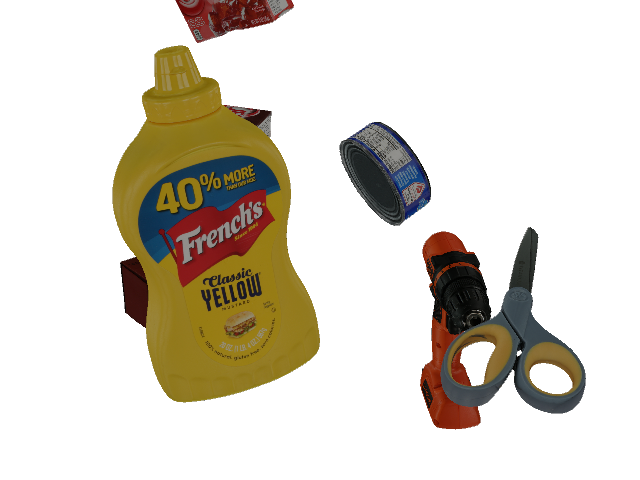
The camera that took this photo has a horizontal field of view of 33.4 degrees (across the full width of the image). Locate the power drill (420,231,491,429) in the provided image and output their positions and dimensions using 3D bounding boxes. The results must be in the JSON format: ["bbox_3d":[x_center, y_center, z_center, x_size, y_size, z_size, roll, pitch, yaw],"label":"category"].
[{"bbox_3d":[0.144,0.104,1.139,0.057,0.188,0.184,-1,24,-2],"label":"power drill"}]

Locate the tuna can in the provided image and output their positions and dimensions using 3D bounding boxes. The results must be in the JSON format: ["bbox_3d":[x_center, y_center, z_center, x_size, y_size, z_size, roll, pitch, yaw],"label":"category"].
[{"bbox_3d":[0.055,-0.057,0.902,0.033,0.086,0.086,-35,10,-14],"label":"tuna can"}]

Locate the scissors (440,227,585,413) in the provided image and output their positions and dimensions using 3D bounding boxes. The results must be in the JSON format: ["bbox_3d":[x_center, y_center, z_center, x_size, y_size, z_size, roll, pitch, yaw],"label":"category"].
[{"bbox_3d":[0.146,0.052,0.705,0.096,0.016,0.201,19,38,24],"label":"scissors"}]

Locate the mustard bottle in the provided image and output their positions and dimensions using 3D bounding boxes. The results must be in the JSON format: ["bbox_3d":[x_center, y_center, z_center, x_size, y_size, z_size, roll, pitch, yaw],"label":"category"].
[{"bbox_3d":[-0.061,-0.011,0.583,0.096,0.191,0.058,-16,24,-14],"label":"mustard bottle"}]

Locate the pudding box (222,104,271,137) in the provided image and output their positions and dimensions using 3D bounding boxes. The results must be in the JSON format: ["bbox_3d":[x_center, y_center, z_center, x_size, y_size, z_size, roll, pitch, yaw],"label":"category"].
[{"bbox_3d":[-0.116,-0.128,1.263,0.090,0.039,0.113,8,27,13],"label":"pudding box"}]

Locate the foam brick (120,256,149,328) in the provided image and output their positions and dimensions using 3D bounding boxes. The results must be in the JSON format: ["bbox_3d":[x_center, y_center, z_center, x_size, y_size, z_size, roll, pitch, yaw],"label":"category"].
[{"bbox_3d":[-0.132,0.039,0.957,0.078,0.051,0.053,-18,28,-32],"label":"foam brick"}]

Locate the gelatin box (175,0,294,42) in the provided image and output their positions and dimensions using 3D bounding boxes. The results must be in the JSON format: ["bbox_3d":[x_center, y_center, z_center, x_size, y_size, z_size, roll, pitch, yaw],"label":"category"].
[{"bbox_3d":[-0.072,-0.189,0.777,0.089,0.073,0.030,-3,31,44],"label":"gelatin box"}]
